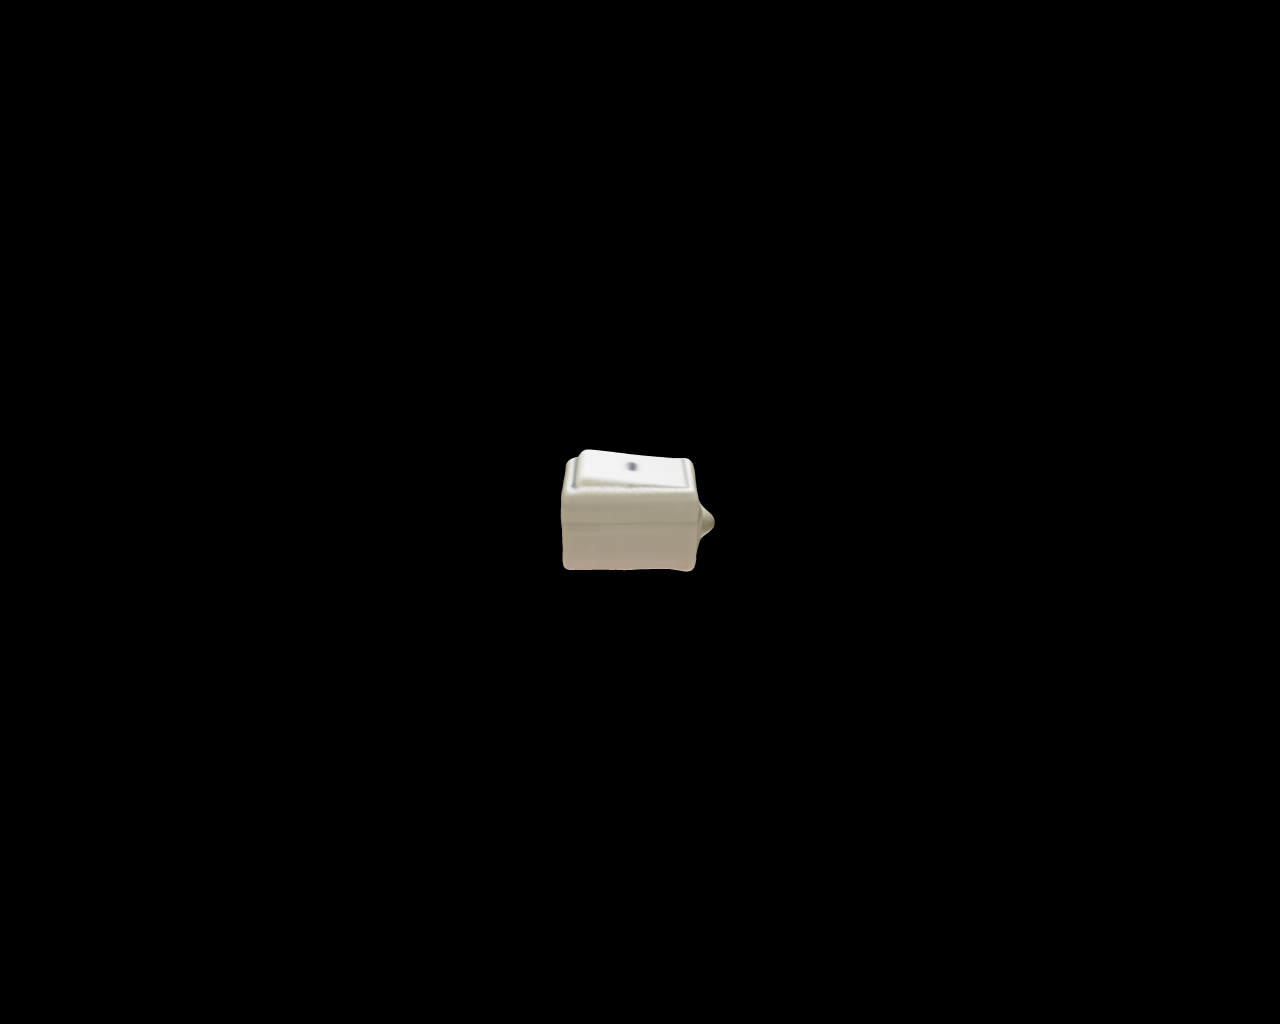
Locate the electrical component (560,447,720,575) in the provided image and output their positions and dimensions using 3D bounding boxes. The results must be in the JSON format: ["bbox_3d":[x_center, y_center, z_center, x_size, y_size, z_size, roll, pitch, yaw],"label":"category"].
[{"bbox_3d":[0.001,-0.003,0.650,0.096,0.061,0.062,0,24,0],"label":"electrical component"}]
